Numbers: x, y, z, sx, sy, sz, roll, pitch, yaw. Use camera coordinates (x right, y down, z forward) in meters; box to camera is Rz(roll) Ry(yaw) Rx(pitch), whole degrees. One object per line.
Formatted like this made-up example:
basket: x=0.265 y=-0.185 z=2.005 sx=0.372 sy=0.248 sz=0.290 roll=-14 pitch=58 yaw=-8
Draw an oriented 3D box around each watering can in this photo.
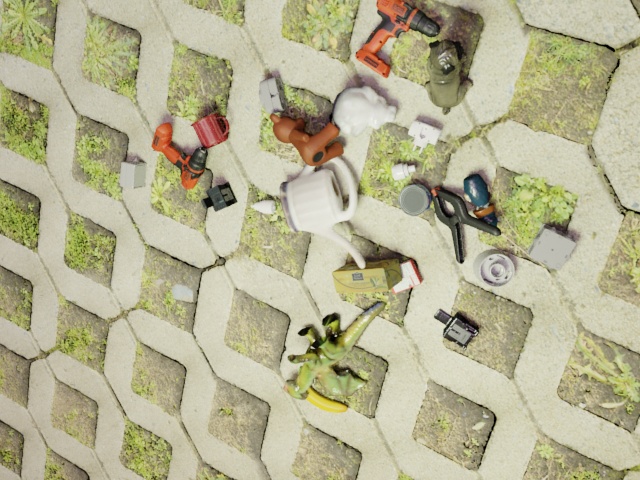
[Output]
watering can: x=0.004 y=-0.073 z=1.447 sx=0.223 sy=0.103 sz=0.351 roll=-15 pitch=77 yaw=19

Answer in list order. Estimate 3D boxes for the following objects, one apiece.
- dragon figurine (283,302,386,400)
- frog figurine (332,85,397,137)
dragon figurine: x=0.056 y=0.362 z=1.551 sx=0.409 sy=0.124 sz=0.239 roll=-26 pitch=111 yaw=9
frog figurine: x=0.117 y=-0.337 z=1.370 sx=0.160 sy=0.122 sz=0.137 roll=23 pitch=89 yaw=24
